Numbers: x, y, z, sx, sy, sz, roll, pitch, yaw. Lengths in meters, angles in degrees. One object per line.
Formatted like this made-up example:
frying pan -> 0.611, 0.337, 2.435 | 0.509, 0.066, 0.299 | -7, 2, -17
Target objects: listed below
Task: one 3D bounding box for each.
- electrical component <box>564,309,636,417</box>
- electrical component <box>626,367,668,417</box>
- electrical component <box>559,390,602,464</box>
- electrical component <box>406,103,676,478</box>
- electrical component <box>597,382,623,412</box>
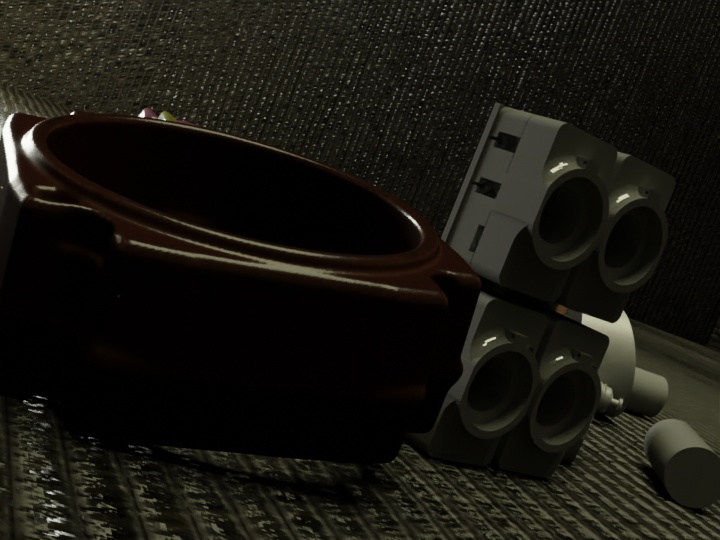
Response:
electrical component -> 0.209, 0.077, 0.970 | 0.064, 0.099, 0.099 | 15, 5, -2
electrical component -> 0.259, 0.114, 1.068 | 0.081, 0.043, 0.043 | 20, 5, -14
electrical component -> 0.123, 0.090, 0.706 | 0.056, 0.050, 0.089 | 22, 5, 10
electrical component -> 0.095, 0.016, 0.599 | 0.105, 0.186, 0.060 | 18, 6, -38
electrical component -> 0.183, 0.100, 0.910 | 0.078, 0.040, 0.040 | 21, 5, 2
